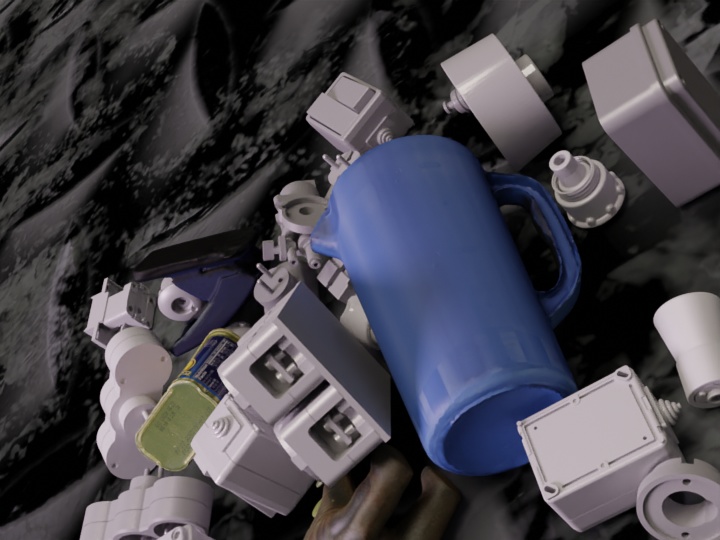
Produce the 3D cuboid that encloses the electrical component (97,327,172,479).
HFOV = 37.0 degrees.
[{"bbox_3d":[-0.200,0.128,0.969,0.074,0.052,0.138,41,126,55],"label":"electrical component"}]

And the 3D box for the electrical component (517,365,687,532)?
[{"bbox_3d":[0.158,0.110,0.665,0.096,0.061,0.061,-30,43,14],"label":"electrical component"}]

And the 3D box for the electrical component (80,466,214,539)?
[{"bbox_3d":[-0.184,0.203,0.934,0.138,0.052,0.073,-24,45,31],"label":"electrical component"}]

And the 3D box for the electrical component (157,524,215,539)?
[{"bbox_3d":[-0.154,0.275,0.843,0.109,0.056,0.108,-35,40,20],"label":"electrical component"}]

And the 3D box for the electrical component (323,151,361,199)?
[{"bbox_3d":[-0.002,-0.081,0.964,0.066,0.077,0.047,8,66,48],"label":"electrical component"}]

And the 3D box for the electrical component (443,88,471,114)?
[{"bbox_3d":[0.108,-0.160,0.947,0.078,0.040,0.040,-25,44,30],"label":"electrical component"}]

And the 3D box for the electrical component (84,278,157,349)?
[{"bbox_3d":[-0.252,0.047,1.141,0.064,0.042,0.081,-23,46,27],"label":"electrical component"}]

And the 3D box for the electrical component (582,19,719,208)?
[{"bbox_3d":[0.212,-0.107,0.741,0.057,0.113,0.078,-32,41,28],"label":"electrical component"}]

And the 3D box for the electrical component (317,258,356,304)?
[{"bbox_3d":[0.000,0.000,0.922,0.055,0.048,0.066,-56,37,6],"label":"electrical component"}]

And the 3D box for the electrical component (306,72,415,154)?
[{"bbox_3d":[0.000,-0.142,1.025,0.061,0.061,0.096,-51,38,0],"label":"electrical component"}]

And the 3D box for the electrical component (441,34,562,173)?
[{"bbox_3d":[0.121,-0.140,0.868,0.060,0.108,0.108,-35,40,11],"label":"electrical component"}]

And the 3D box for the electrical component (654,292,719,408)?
[{"bbox_3d":[0.213,0.052,0.668,0.044,0.044,0.065,-29,47,26],"label":"electrical component"}]

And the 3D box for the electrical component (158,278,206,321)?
[{"bbox_3d":[-0.181,0.018,1.091,0.048,0.048,0.062,-37,33,17],"label":"electrical component"}]

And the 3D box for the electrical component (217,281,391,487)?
[{"bbox_3d":[-0.036,0.077,0.771,0.060,0.105,0.186,-43,4,6],"label":"electrical component"}]

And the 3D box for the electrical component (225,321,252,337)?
[{"bbox_3d":[-0.095,0.075,0.958,0.062,0.048,0.048,16,72,42],"label":"electrical component"}]

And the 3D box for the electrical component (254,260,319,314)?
[{"bbox_3d":[-0.066,0.024,0.941,0.043,0.079,0.077,-26,43,19],"label":"electrical component"}]

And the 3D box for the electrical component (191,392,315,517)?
[{"bbox_3d":[-0.087,0.146,0.848,0.061,0.096,0.062,-53,38,3],"label":"electrical component"}]

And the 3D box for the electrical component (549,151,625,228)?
[{"bbox_3d":[0.163,-0.064,0.795,0.048,0.062,0.048,-26,44,28],"label":"electrical component"}]

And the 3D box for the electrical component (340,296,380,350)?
[{"bbox_3d":[0.019,0.044,0.869,0.062,0.043,0.043,16,72,41],"label":"electrical component"}]
